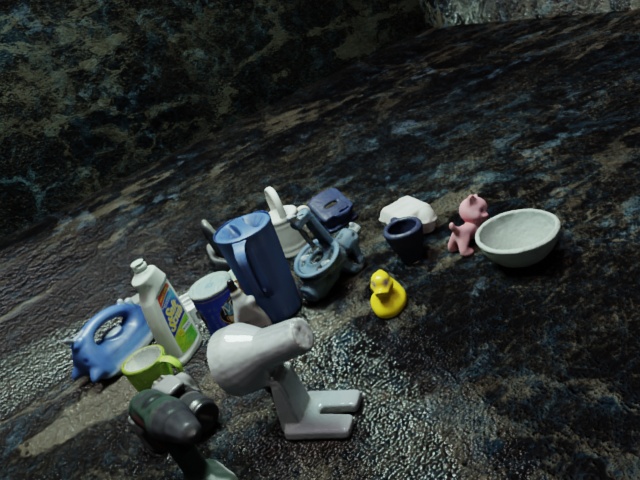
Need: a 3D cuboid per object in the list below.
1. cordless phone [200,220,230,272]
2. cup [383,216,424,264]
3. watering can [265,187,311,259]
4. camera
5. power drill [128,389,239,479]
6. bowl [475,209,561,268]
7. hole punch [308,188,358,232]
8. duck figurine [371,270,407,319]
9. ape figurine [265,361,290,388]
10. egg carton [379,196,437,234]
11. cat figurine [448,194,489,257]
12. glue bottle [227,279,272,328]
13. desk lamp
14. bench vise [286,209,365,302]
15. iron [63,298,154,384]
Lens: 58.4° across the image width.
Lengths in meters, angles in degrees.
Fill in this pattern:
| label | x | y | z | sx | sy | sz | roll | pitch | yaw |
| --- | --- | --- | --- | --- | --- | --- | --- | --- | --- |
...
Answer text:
| label | x | y | z | sx | sy | sz | roll | pitch | yaw |
| --- | --- | --- | --- | --- | --- | --- | --- | --- | --- |
| cordless phone | -0.278 | 0.011 | 1.572 | 0.094 | 0.185 | 0.147 | -28 | 27 | -12 |
| cup | 0.197 | 0.001 | 1.328 | 0.091 | 0.095 | 0.117 | -24 | 26 | -4 |
| watering can | -0.110 | -0.051 | 1.549 | 0.173 | 0.194 | 0.100 | -38 | 30 | -29 |
| camera | -0.268 | 0.320 | 1.073 | 0.136 | 0.101 | 0.143 | 6 | 37 | 44 |
| power drill | -0.212 | 0.324 | 0.900 | 0.228 | 0.209 | 0.076 | 10 | 41 | 47 |
| bowl | 0.409 | 0.008 | 1.176 | 0.167 | 0.075 | 0.167 | -17 | 26 | 9 |
| hole punch | 0.036 | -0.088 | 1.625 | 0.109 | 0.091 | 0.100 | -32 | 28 | -19 |
| duck figurine | 0.135 | 0.101 | 1.196 | 0.077 | 0.086 | 0.104 | -12 | 28 | 19 |
| ape figurine | -0.095 | 0.237 | 1.108 | 0.075 | 0.092 | 0.078 | 4 | 37 | 42 |
| egg carton | 0.222 | -0.055 | 1.444 | 0.107 | 0.069 | 0.150 | -30 | 27 | -15 |
| cat figurine | 0.333 | -0.045 | 1.285 | 0.128 | 0.118 | 0.067 | -36 | 29 | -26 |
| glue bottle | -0.157 | 0.154 | 1.221 | 0.078 | 0.173 | 0.037 | -26 | 26 | -8 |
| desk lamp | -0.061 | 0.225 | 0.964 | 0.202 | 0.214 | 0.118 | -10 | 29 | 23 |
| bench vise | 0.002 | 0.005 | 1.327 | 0.121 | 0.220 | 0.208 | -3 | 32 | 34 |
| iron | -0.499 | 0.222 | 1.390 | 0.118 | 0.142 | 0.259 | -3 | 32 | 34 |
